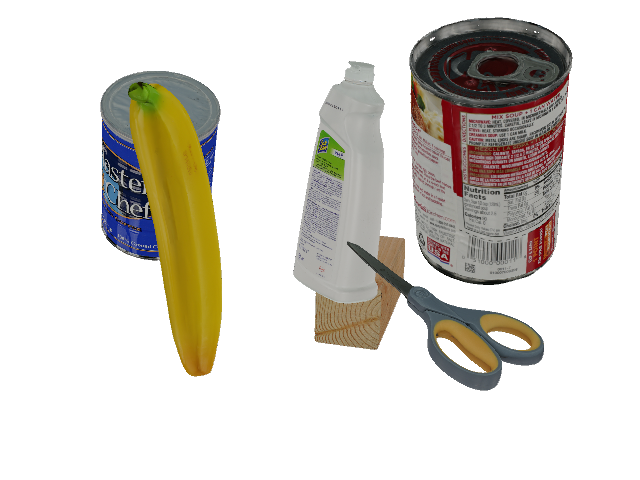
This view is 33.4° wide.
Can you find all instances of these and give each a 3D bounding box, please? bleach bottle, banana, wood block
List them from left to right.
[{"bbox_3d":[-0.087,-0.014,0.637,0.037,0.198,0.069,0,32,15],"label":"banana"},{"bbox_3d":[0.031,-0.066,1.160,0.067,0.251,0.103,-7,23,-39],"label":"bleach bottle"},{"bbox_3d":[0.060,0.068,1.521,0.091,0.090,0.206,6,21,11],"label":"wood block"}]

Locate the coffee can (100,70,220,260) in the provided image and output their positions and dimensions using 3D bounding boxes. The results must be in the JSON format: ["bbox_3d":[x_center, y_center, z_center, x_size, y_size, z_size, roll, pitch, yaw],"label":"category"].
[{"bbox_3d":[-0.147,-0.067,0.965,0.102,0.140,0.103,6,44,-6],"label":"coffee can"}]

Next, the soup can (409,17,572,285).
[{"bbox_3d":[0.076,-0.038,0.480,0.068,0.102,0.068,-4,40,3],"label":"soup can"}]

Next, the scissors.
[{"bbox_3d":[0.098,0.048,0.825,0.096,0.016,0.202,-4,31,-19],"label":"scissors"}]
